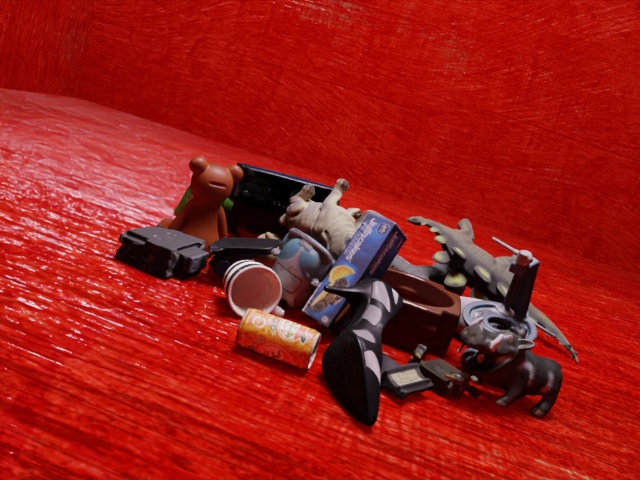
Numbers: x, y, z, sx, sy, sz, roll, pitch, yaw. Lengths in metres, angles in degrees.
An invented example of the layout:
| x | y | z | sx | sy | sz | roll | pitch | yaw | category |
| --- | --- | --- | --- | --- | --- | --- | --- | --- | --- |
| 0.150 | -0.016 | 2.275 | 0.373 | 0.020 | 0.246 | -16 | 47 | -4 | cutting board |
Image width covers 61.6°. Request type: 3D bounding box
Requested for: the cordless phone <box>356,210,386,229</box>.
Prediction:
| x | y | z | sx | sy | sz | roll | pitch | yaw | category |
| --- | --- | --- | --- | --- | --- | --- | --- | --- | --- |
| 0.069 | -0.026 | 1.289 | 0.184 | 0.146 | 0.089 | 35 | -2 | -4 | cordless phone |

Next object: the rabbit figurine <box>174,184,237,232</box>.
| x | y | z | sx | sy | sz | roll | pitch | yaw | category |
| --- | --- | --- | --- | --- | --- | --- | --- | --- | --- |
| -0.232 | -0.082 | 1.264 | 0.121 | 0.159 | 0.170 | 15 | -6 | 40 | rabbit figurine |

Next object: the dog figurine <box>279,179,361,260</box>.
| x | y | z | sx | sy | sz | roll | pitch | yaw | category |
| --- | --- | --- | --- | --- | --- | --- | --- | --- | --- |
| -0.002 | -0.006 | 1.001 | 0.121 | 0.172 | 0.191 | 51 | 28 | -32 | dog figurine |

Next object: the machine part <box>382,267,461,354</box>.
| x | y | z | sx | sy | sz | roll | pitch | yaw | category |
| --- | --- | --- | --- | --- | --- | --- | --- | --- | --- |
| 0.147 | 0.121 | 0.973 | 0.202 | 0.087 | 0.201 | 20 | 14 | 10 | machine part |

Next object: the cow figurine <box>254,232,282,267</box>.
| x | y | z | sx | sy | sz | roll | pitch | yaw | category |
| --- | --- | --- | --- | --- | --- | --- | --- | --- | --- |
| -0.052 | 0.045 | 1.058 | 0.195 | 0.085 | 0.127 | 27 | 13 | 27 | cow figurine |

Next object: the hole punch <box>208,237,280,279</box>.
| x | y | z | sx | sy | sz | roll | pitch | yaw | category |
| --- | --- | --- | --- | --- | --- | --- | --- | --- | --- |
| -0.136 | 0.043 | 0.963 | 0.116 | 0.092 | 0.142 | 6 | 13 | 4 | hole punch |

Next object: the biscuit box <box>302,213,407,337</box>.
| x | y | z | sx | sy | sz | roll | pitch | yaw | category |
| --- | --- | --- | --- | --- | --- | --- | --- | --- | --- |
| 0.058 | 0.055 | 0.868 | 0.059 | 0.202 | 0.062 | 27 | -11 | 38 | biscuit box |

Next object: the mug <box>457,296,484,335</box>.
| x | y | z | sx | sy | sz | roll | pitch | yaw | category |
| --- | --- | --- | --- | --- | --- | --- | --- | --- | --- |
| 0.289 | 0.146 | 1.058 | 0.109 | 0.080 | 0.107 | 5 | 8 | -35 | mug |

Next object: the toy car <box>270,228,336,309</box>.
| x | y | z | sx | sy | sz | roll | pitch | yaw | category |
| --- | --- | --- | --- | --- | --- | --- | --- | --- | --- |
| -0.039 | 0.063 | 0.919 | 0.109 | 0.161 | 0.103 | 39 | 61 | 22 | toy car |

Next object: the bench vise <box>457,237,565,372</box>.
| x | y | z | sx | sy | sz | roll | pitch | yaw | category |
| --- | --- | --- | --- | --- | --- | --- | --- | --- | --- |
| 0.320 | 0.119 | 0.898 | 0.223 | 0.240 | 0.129 | -15 | 34 | -37 | bench vise |

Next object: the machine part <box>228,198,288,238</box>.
| x | y | z | sx | sy | sz | roll | pitch | yaw | category |
| --- | --- | --- | --- | --- | --- | --- | --- | --- | --- |
| -0.113 | -0.053 | 1.188 | 0.179 | 0.056 | 0.179 | 15 | 12 | -3 | machine part |

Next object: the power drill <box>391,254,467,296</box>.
| x | y | z | sx | sy | sz | roll | pitch | yaw | category |
| --- | --- | --- | --- | --- | --- | --- | --- | --- | --- |
| 0.251 | 0.094 | 1.256 | 0.207 | 0.085 | 0.232 | -1 | 20 | -34 | power drill |

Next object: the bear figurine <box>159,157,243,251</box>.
| x | y | z | sx | sy | sz | roll | pitch | yaw | category |
| --- | --- | --- | --- | --- | --- | --- | --- | --- | --- |
| -0.235 | -0.071 | 1.054 | 0.120 | 0.195 | 0.132 | 4 | 17 | -33 | bear figurine |

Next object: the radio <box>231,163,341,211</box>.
| x | y | z | sx | sy | sz | roll | pitch | yaw | category |
| --- | --- | --- | --- | --- | --- | --- | --- | --- | --- |
| -0.072 | -0.102 | 1.139 | 0.230 | 0.073 | 0.131 | 13 | 8 | -11 | radio |

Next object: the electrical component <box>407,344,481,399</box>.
| x | y | z | sx | sy | sz | roll | pitch | yaw | category |
| --- | --- | --- | --- | --- | --- | --- | --- | --- | --- |
| 0.179 | 0.195 | 0.790 | 0.078 | 0.045 | 0.102 | 4 | 18 | -39 | electrical component |

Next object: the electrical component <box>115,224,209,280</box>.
| x | y | z | sx | sy | sz | roll | pitch | yaw | category |
| --- | --- | --- | --- | --- | --- | --- | --- | --- | --- |
| -0.266 | 0.021 | 0.939 | 0.134 | 0.058 | 0.115 | 19 | 15 | 13 | electrical component |

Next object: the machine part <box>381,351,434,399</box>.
| x | y | z | sx | sy | sz | roll | pitch | yaw | category |
| --- | --- | --- | --- | --- | --- | --- | --- | --- | --- |
| 0.091 | 0.179 | 0.771 | 0.084 | 0.039 | 0.139 | -7 | 27 | -42 | machine part |

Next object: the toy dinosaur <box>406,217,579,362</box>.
| x | y | z | sx | sy | sz | roll | pitch | yaw | category |
| --- | --- | --- | --- | --- | --- | --- | --- | --- | --- |
| 0.380 | 0.086 | 1.201 | 0.472 | 0.105 | 0.198 | 37 | 35 | 19 | toy dinosaur |

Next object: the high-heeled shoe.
| x | y | z | sx | sy | sz | roll | pitch | yaw | category |
| --- | --- | --- | --- | --- | --- | --- | --- | --- | --- |
| 0.080 | 0.147 | 0.736 | 0.145 | 0.086 | 0.249 | 17 | 38 | -28 | high-heeled shoe |

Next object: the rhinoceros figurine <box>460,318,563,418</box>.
| x | y | z | sx | sy | sz | roll | pitch | yaw | category |
| --- | --- | --- | --- | --- | --- | --- | --- | --- | --- |
| 0.281 | 0.183 | 0.785 | 0.190 | 0.112 | 0.073 | 29 | 10 | -21 | rhinoceros figurine |
